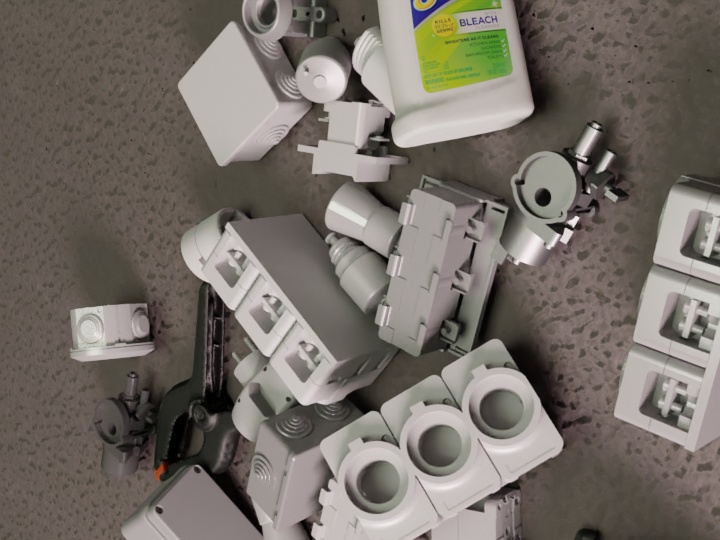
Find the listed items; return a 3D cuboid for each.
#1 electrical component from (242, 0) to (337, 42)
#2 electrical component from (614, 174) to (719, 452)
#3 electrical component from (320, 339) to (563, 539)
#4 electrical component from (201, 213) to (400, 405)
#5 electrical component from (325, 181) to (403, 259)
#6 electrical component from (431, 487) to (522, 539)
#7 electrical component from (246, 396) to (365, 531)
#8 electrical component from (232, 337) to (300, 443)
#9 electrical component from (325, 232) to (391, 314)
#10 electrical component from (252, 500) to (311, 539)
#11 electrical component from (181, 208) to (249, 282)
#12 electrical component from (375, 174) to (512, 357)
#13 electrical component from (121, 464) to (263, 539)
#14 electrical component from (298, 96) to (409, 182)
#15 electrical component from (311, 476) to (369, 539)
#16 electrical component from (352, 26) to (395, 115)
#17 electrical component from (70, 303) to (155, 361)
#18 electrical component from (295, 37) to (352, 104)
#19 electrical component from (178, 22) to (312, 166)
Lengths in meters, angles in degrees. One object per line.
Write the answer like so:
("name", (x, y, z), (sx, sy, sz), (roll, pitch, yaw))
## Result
("electrical component", (-0.062, -0.208, 0.871), (0.066, 0.055, 0.048), (13, 105, 37))
("electrical component", (0.212, 0.022, 0.660), (0.062, 0.089, 0.150), (22, 110, 35))
("electrical component", (0.059, 0.127, 0.770), (0.150, 0.061, 0.089), (-31, 74, 0))
("electrical component", (-0.049, 0.031, 0.875), (0.150, 0.089, 0.061), (50, 124, 22))
("electrical component", (0.010, -0.037, 0.849), (0.065, 0.044, 0.044), (33, 116, 26))
("electrical component", (0.089, 0.187, 0.818), (0.064, 0.042, 0.081), (2, 98, 36))
("electrical component", (-0.042, 0.153, 0.881), (0.048, 0.100, 0.099), (40, 132, 33))
("electrical component", (-0.079, 0.092, 0.905), (0.079, 0.043, 0.077), (50, 117, 20))
("electrical component", (0.000, 0.000, 0.862), (0.078, 0.040, 0.040), (49, 123, 23))
("electrical component", (-0.071, 0.224, 0.956), (0.044, 0.044, 0.065), (-32, 72, 38))
("electrical component", (-0.122, -0.023, 0.951), (0.047, 0.055, 0.055), (-32, 76, 34))
("electrical component", (0.057, -0.001, 0.800), (0.079, 0.063, 0.121), (25, 112, 34))
("electrical component", (-0.148, 0.243, 0.977), (0.113, 0.078, 0.057), (49, 130, -4))
("electrical component", (-0.005, -0.104, 0.849), (0.081, 0.042, 0.063), (14, 104, 37))
("electrical component", (0.000, 0.206, 0.860), (0.079, 0.063, 0.121), (36, 132, 29))
("electrical component", (0.024, -0.150, 0.818), (0.081, 0.043, 0.043), (48, 123, 24))
("electrical component", (-0.242, 0.061, 1.045), (0.080, 0.080, 0.051), (-8, 86, 40))
("electrical component", (-0.026, -0.162, 0.842), (0.040, 0.078, 0.040), (3, 125, 5))
("electrical component", (-0.097, -0.149, 0.913), (0.100, 0.048, 0.099), (-39, 72, 36))
